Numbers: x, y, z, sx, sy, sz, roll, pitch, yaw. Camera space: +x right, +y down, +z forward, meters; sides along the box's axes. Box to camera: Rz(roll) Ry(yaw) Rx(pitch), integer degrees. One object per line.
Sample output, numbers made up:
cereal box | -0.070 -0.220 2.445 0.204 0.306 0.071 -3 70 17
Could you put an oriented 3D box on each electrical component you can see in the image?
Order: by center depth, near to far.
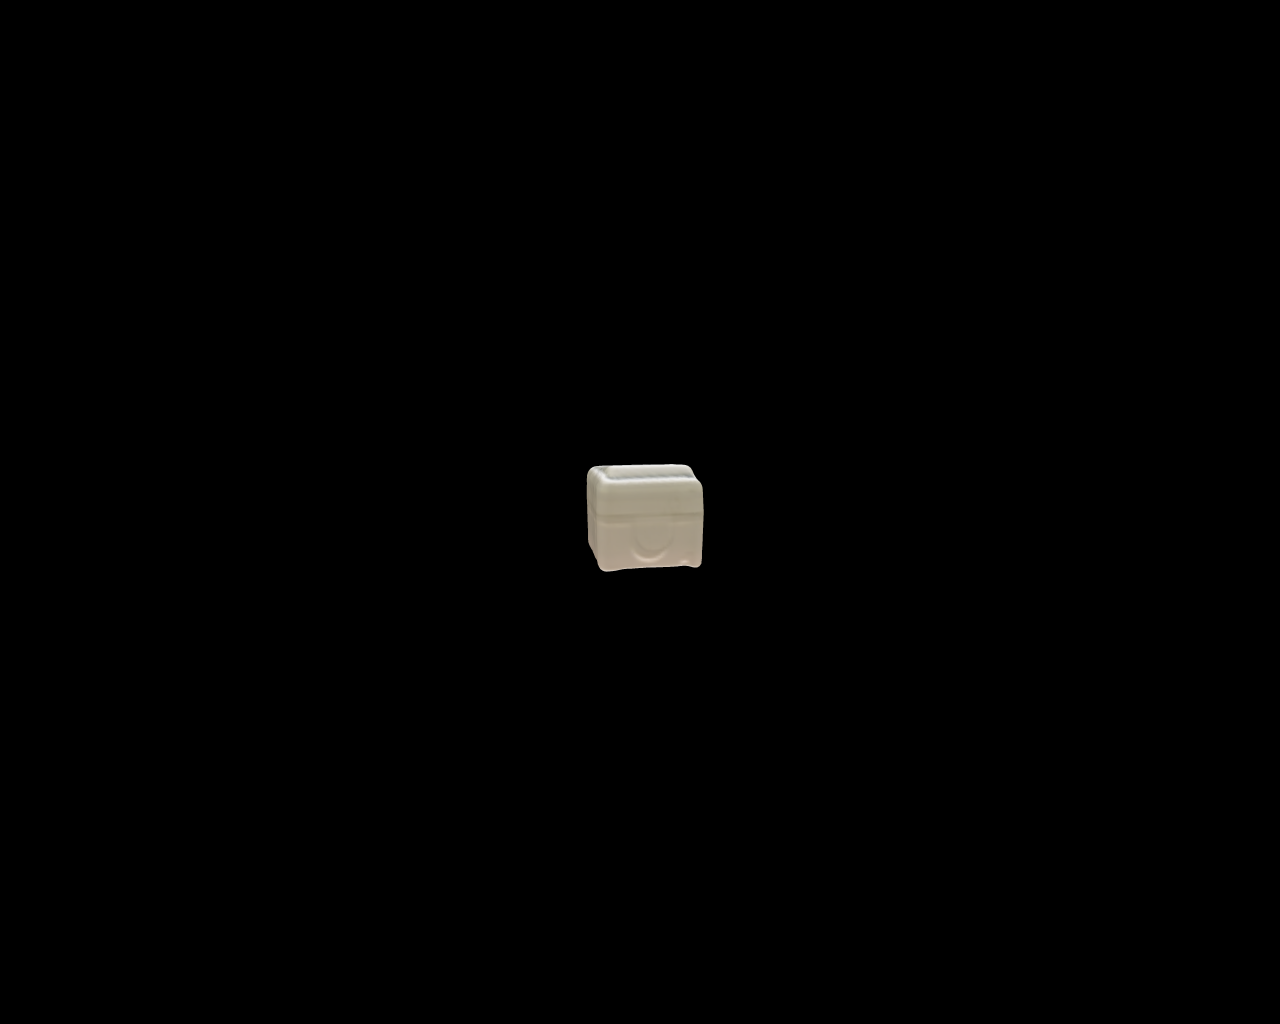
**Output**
electrical component | 0.001 -0.003 0.650 0.062 0.061 0.096 -1 9 -7
